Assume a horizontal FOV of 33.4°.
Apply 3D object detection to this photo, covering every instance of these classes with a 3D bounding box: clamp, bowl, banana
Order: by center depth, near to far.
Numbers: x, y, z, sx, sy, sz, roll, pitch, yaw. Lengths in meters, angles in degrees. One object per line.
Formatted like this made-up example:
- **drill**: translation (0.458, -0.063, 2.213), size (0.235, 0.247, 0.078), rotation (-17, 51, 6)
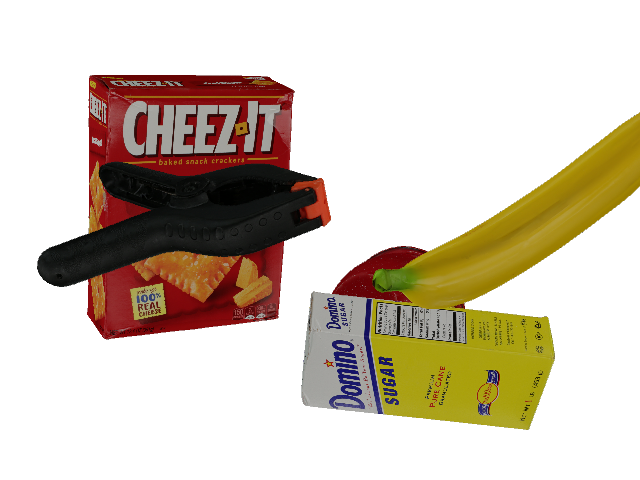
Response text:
- **banana**: translation (0.121, -0.013, 0.584), size (0.198, 0.037, 0.069), rotation (-32, -14, 0)
- **clamp**: translation (-0.083, -0.011, 0.638), size (0.172, 0.039, 0.120), rotation (-1, 40, 23)
- **bowl**: translation (0.055, 0.080, 0.997), size (0.162, 0.162, 0.055), rotation (0, -11, 43)

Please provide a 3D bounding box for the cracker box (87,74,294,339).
- **cracker box**: translation (-0.113, -0.031, 0.916), size (0.164, 0.214, 0.072), rotation (-4, 19, -26)

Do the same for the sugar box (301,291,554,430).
- **sugar box**: translation (0.076, 0.091, 0.790), size (0.176, 0.093, 0.048), rotation (4, 45, -1)
